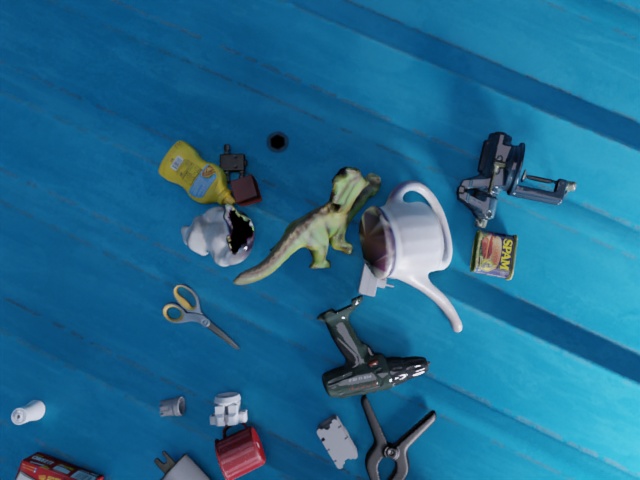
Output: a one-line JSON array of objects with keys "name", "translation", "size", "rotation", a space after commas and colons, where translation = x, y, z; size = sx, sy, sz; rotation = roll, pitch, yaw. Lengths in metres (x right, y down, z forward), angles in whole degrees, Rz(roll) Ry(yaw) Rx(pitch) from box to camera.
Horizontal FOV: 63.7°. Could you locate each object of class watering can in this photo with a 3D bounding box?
[{"name": "watering can", "translation": [0.202, 0.039, 1.111], "size": [0.225, 0.103, 0.350], "rotation": [-5, 80, -28]}]

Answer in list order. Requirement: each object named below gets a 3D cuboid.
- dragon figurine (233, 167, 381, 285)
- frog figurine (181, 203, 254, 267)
[{"name": "dragon figurine", "translation": [0.003, -0.053, 1.054], "size": [0.123, 0.415, 0.238], "rotation": [37, 125, 20]}, {"name": "frog figurine", "translation": [-0.231, -0.005, 1.161], "size": [0.158, 0.124, 0.137], "rotation": [-18, 91, 35]}]
